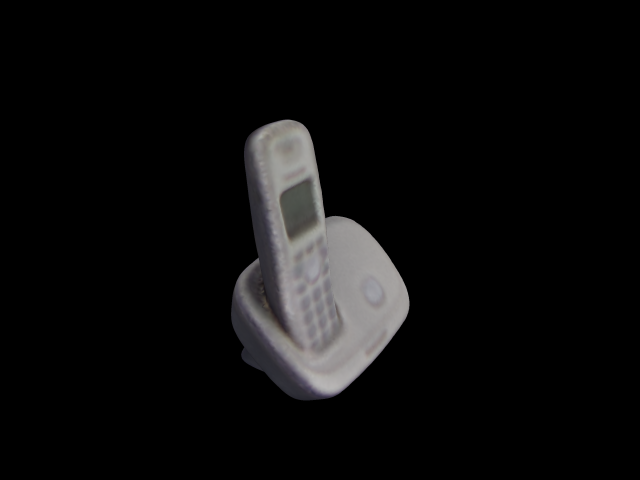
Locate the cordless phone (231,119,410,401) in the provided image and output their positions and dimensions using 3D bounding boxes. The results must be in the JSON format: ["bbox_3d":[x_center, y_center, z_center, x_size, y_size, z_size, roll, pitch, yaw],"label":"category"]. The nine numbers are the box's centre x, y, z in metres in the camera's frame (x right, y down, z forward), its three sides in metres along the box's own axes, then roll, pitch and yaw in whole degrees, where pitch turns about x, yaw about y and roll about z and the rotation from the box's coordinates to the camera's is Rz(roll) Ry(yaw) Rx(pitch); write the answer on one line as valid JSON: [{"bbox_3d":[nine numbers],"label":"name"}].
[{"bbox_3d":[0.004,0.001,0.400,0.093,0.185,0.148,16,32,27],"label":"cordless phone"}]
